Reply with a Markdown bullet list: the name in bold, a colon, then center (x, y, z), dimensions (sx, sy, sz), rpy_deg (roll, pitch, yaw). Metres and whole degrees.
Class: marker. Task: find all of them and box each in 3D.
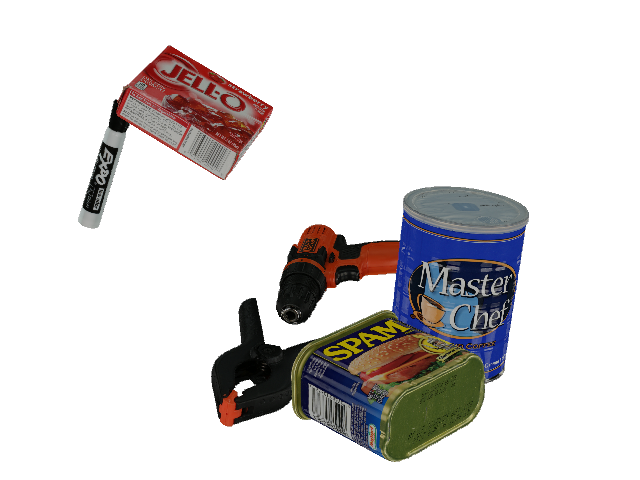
- **marker**: center (-0.182, -0.066, 0.909), dimensions (0.020, 0.121, 0.020), rpy_deg (19, 23, -8)

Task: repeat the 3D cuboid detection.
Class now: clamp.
- **clamp**: center (-0.057, 0.108, 0.990), dimensions (0.120, 0.039, 0.171), rpy_deg (17, 29, 26)

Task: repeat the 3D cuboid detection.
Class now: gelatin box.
- **gelatin box**: center (-0.086, -0.090, 0.737), dimensions (0.089, 0.030, 0.073), rpy_deg (32, 36, -2)

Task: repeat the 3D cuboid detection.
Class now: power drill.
- **power drill**: center (0.050, 0.037, 1.194), dimensions (0.188, 0.057, 0.184), rpy_deg (1, 29, 11)

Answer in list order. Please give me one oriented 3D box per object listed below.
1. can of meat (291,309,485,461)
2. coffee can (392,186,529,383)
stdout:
- **can of meat**: center (0.046, 0.095, 0.699), dimensions (0.101, 0.057, 0.084), rpy_deg (-20, 29, -39)
- **coffee can**: center (0.113, 0.036, 0.893), dimensions (0.103, 0.140, 0.103), rpy_deg (4, 20, -2)
